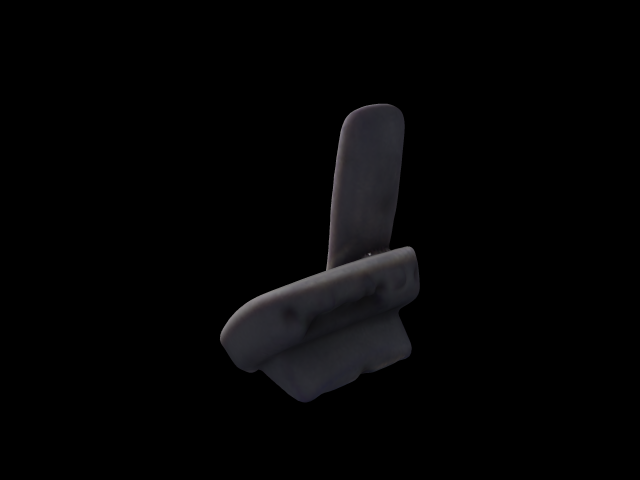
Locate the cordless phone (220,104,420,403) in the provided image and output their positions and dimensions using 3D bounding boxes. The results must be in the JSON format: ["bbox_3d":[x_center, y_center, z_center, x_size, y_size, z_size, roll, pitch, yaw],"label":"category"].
[{"bbox_3d":[0.004,0.001,0.400,0.148,0.185,0.093,-17,26,-41],"label":"cordless phone"}]
